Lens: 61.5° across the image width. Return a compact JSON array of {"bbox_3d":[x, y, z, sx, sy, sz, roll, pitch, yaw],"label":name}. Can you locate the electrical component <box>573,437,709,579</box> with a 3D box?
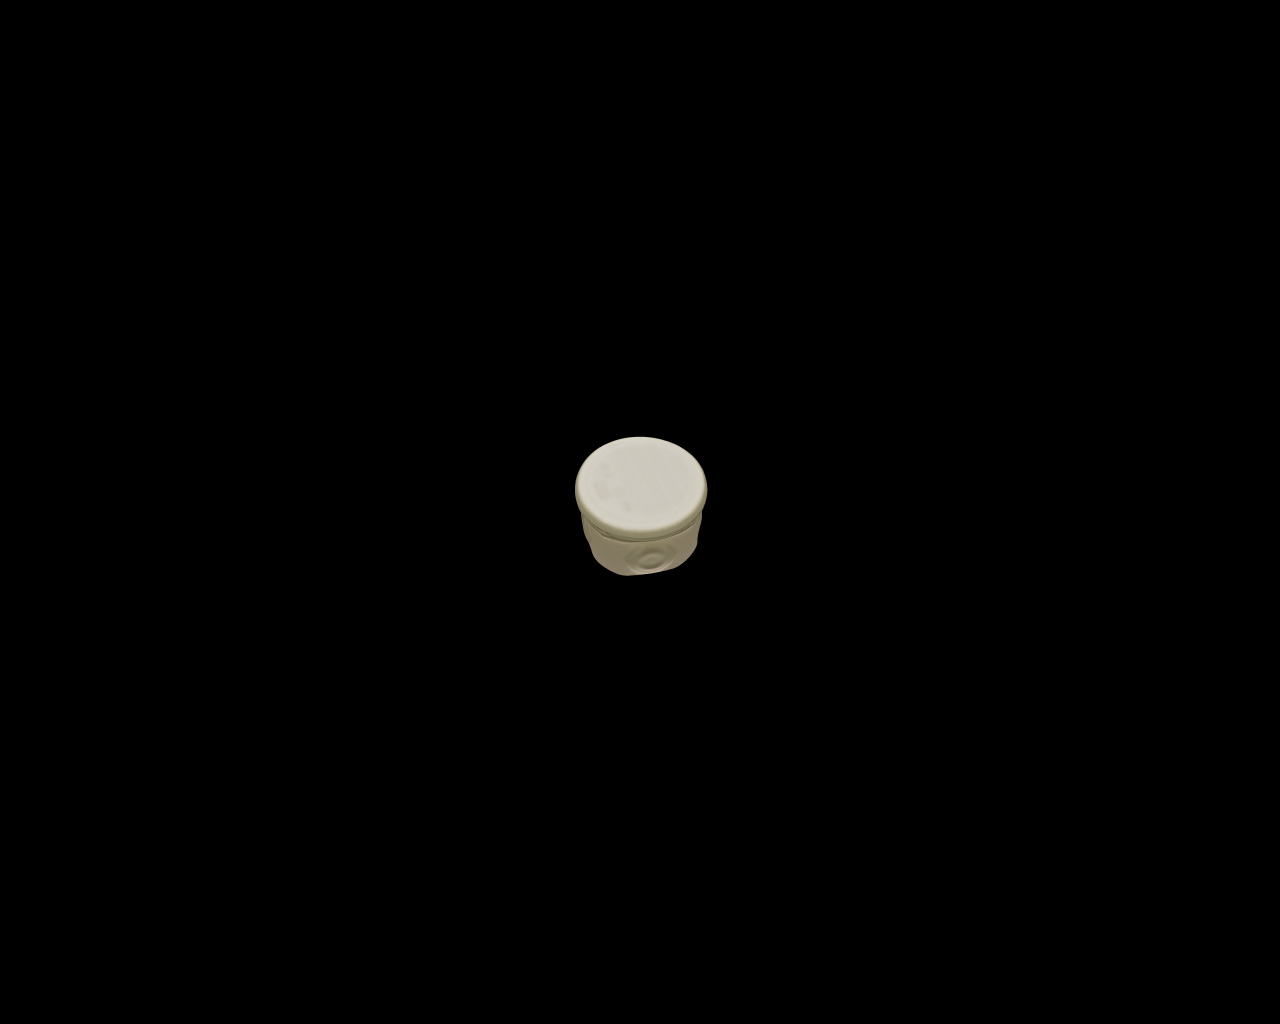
[{"bbox_3d":[0.001,-0.003,0.650,0.080,0.080,0.050,0,-41,0],"label":"electrical component"}]
